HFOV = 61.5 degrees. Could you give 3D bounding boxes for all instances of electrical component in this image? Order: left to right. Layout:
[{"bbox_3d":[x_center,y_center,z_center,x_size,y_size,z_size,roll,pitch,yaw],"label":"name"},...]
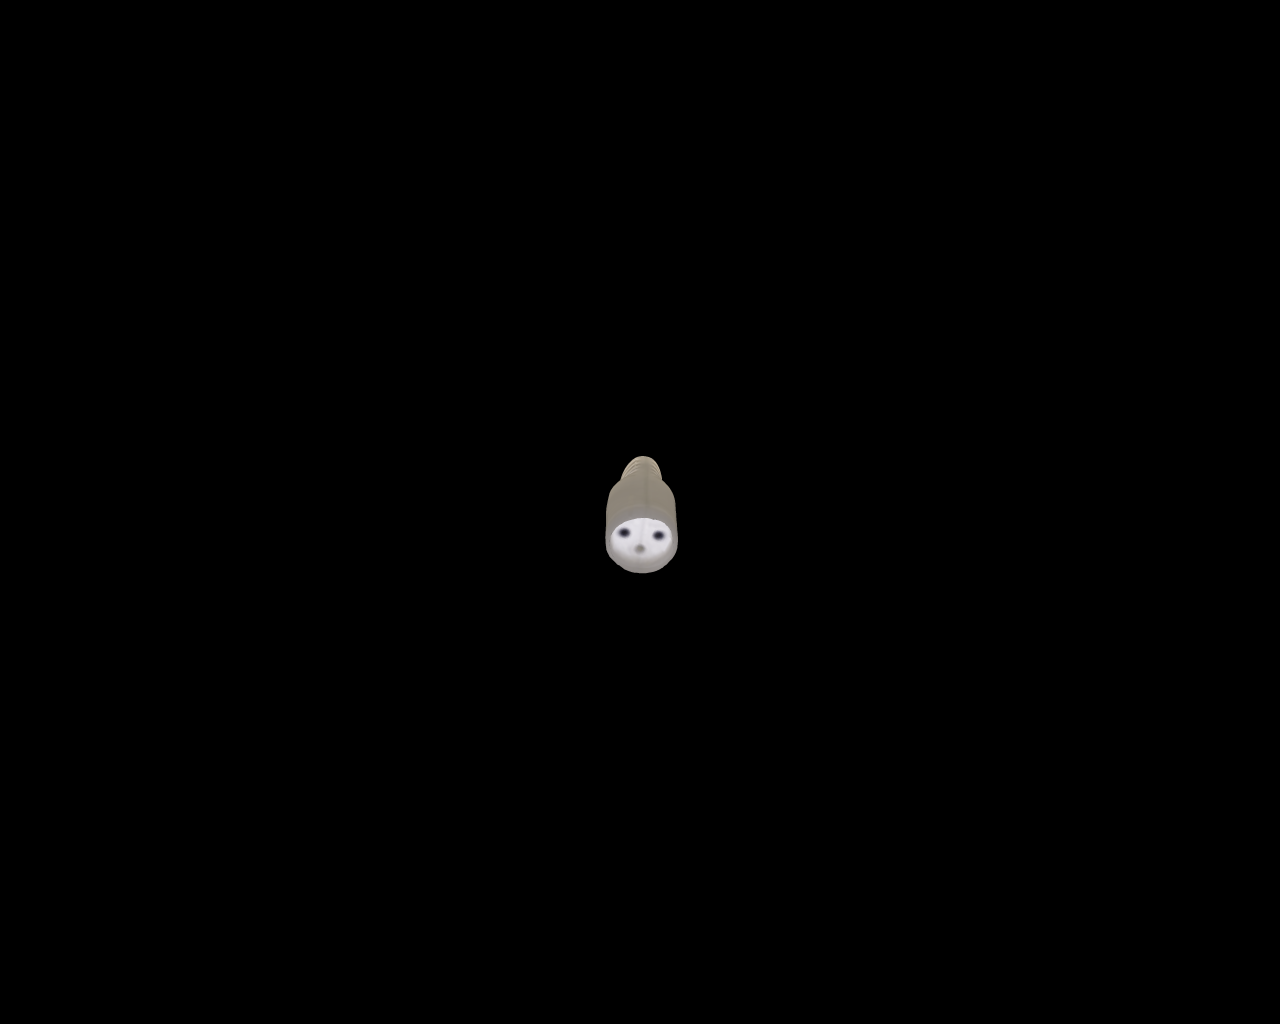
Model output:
[{"bbox_3d":[0.001,-0.003,0.650,0.043,0.043,0.081,0,34,0],"label":"electrical component"}]
